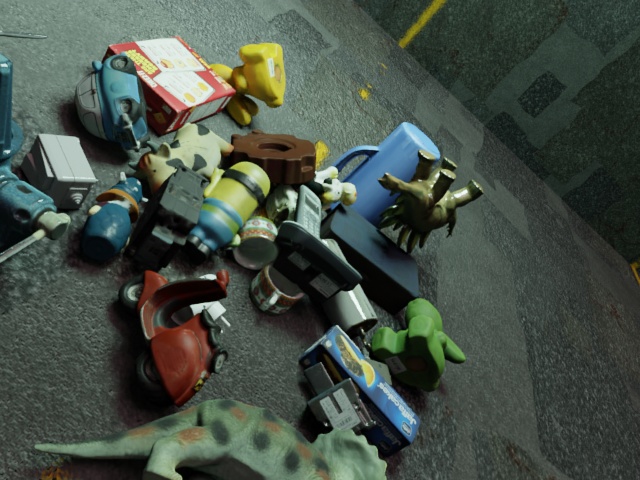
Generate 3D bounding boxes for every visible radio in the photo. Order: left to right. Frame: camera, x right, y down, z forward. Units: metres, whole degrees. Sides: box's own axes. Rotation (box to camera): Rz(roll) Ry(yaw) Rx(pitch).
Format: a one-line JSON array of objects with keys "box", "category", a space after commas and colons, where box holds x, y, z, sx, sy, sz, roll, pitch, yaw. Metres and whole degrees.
[{"box": [0.095, 0.033, 1.083, 0.229, 0.073, 0.131, 38, 31, -15], "category": "radio"}]

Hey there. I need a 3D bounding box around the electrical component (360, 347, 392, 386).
[{"box": [0.093, 0.226, 0.905, 0.063, 0.021, 0.094, 23, 37, -32], "category": "electrical component"}]

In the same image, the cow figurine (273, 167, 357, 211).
[{"box": [-0.012, -0.106, 1.067, 0.168, 0.068, 0.098, 26, 36, 37], "category": "cow figurine"}]

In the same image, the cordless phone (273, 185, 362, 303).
[{"box": [-0.001, -0.003, 0.887, 0.146, 0.089, 0.184, 40, 30, -23], "category": "cordless phone"}]

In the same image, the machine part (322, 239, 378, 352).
[{"box": [0.031, 0.086, 0.942, 0.079, 0.079, 0.243, 2, 52, -49], "category": "machine part"}]

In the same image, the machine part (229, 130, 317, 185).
[{"box": [-0.089, -0.158, 1.019, 0.179, 0.056, 0.179, 6, 27, -3], "category": "machine part"}]

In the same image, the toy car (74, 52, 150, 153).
[{"box": [-0.329, -0.210, 0.846, 0.103, 0.109, 0.162, -10, 61, -9], "category": "toy car"}]

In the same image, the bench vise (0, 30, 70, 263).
[{"box": [-0.358, -0.104, 0.572, 0.224, 0.240, 0.129, 37, 33, 17], "category": "bench vise"}]

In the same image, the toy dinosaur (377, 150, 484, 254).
[{"box": [0.227, -0.069, 1.110, 0.471, 0.198, 0.105, 10, 38, -55], "category": "toy dinosaur"}]

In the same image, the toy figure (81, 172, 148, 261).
[{"box": [-0.282, -0.036, 0.735, 0.058, 0.064, 0.154, -1, 37, -2], "category": "toy figure"}]

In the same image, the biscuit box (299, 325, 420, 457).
[{"box": [0.063, 0.231, 0.825, 0.202, 0.063, 0.059, 47, 33, 3], "category": "biscuit box"}]

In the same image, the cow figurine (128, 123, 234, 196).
[{"box": [-0.226, -0.129, 0.882, 0.127, 0.085, 0.195, 39, 34, -22], "category": "cow figurine"}]

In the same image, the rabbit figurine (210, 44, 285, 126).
[{"box": [-0.164, -0.335, 1.146, 0.122, 0.173, 0.162, -70, 156, -55], "category": "rabbit figurine"}]

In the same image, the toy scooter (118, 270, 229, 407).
[{"box": [-0.161, 0.101, 0.649, 0.075, 0.135, 0.184, 80, -14, -58], "category": "toy scooter"}]

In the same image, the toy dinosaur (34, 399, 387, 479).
[{"box": [-0.078, 0.249, 0.599, 0.405, 0.131, 0.192, 34, 21, -10], "category": "toy dinosaur"}]

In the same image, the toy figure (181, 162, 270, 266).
[{"box": [-0.144, -0.044, 0.832, 0.180, 0.089, 0.082, -60, 143, -34], "category": "toy figure"}]

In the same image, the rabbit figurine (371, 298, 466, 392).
[{"box": [0.195, 0.179, 0.984, 0.159, 0.121, 0.170, 47, 33, -11], "category": "rabbit figurine"}]

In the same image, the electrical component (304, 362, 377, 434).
[{"box": [0.020, 0.228, 0.760, 0.075, 0.047, 0.119, -24, 71, -11], "category": "electrical component"}]

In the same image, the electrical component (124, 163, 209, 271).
[{"box": [-0.214, -0.026, 0.747, 0.058, 0.115, 0.134, 29, 33, -21], "category": "electrical component"}]

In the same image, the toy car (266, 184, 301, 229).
[{"box": [-0.061, -0.038, 0.978, 0.056, 0.073, 0.202, 25, 37, -32], "category": "toy car"}]
